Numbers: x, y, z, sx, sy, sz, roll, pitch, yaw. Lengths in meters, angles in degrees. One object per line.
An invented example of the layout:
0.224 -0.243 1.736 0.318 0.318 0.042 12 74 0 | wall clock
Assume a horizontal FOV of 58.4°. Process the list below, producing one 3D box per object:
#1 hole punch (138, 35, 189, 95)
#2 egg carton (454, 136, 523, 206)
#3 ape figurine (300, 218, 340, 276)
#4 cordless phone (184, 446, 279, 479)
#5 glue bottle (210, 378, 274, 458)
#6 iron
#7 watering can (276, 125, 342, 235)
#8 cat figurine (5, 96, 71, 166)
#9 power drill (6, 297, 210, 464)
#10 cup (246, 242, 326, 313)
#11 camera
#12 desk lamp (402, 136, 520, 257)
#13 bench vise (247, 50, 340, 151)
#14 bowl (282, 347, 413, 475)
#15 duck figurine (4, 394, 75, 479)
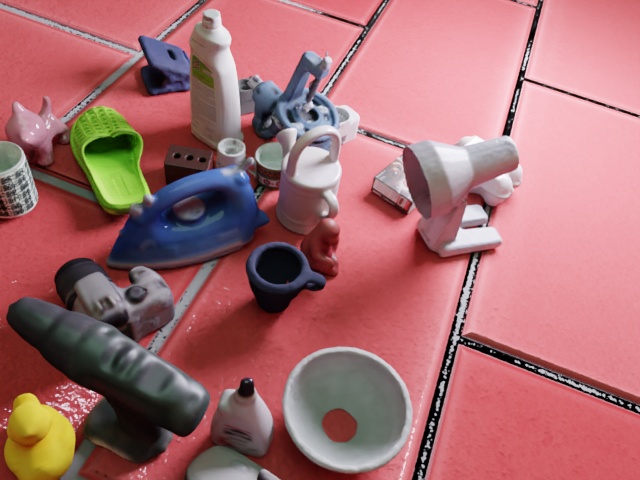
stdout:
-0.312 -0.362 1.164 0.101 0.091 0.108 -15 54 -21 | hole punch
0.310 -0.135 1.100 0.150 0.069 0.107 34 53 17 | egg carton
0.008 0.003 0.914 0.076 0.092 0.078 28 51 13 | ape figurine
-0.076 0.265 0.617 0.147 0.185 0.094 27 51 13 | cordless phone
-0.090 0.204 0.674 0.078 0.173 0.037 13 49 1 | glue bottle
-0.208 -0.044 0.882 0.259 0.141 0.118 -22 57 -26 | iron
-0.021 -0.112 0.938 0.172 0.194 0.101 34 53 18 | watering can
-0.484 -0.191 0.971 0.067 0.118 0.128 12 49 0 | cat figurine
-0.235 0.170 0.653 0.229 0.208 0.076 21 50 8 | power drill
-0.052 0.068 0.847 0.117 0.095 0.092 14 49 2 | cup
-0.295 0.075 0.793 0.143 0.101 0.136 -30 61 -30 | camera
0.224 -0.077 0.941 0.203 0.213 0.117 -9 52 -17 | desk lamp
-0.053 -0.254 1.035 0.207 0.220 0.121 21 50 8 | bench vise
0.031 0.228 0.741 0.167 0.075 0.167 5 50 -6 | bowl
-0.332 0.228 0.667 0.078 0.086 0.104 -18 55 -23 | duck figurine
